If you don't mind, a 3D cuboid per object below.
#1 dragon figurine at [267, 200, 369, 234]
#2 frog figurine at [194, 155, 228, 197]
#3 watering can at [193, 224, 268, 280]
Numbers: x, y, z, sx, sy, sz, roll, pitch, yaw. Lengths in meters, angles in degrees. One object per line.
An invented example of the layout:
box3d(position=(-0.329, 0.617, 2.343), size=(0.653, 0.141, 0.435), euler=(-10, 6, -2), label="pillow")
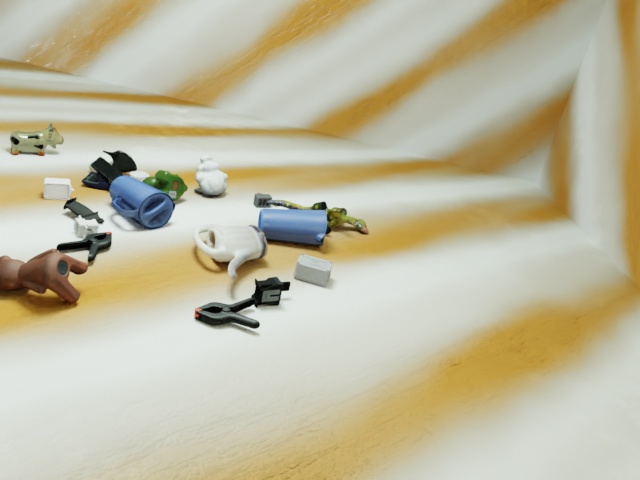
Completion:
box3d(position=(0.006, -0.106, 2.113), size=(0.411, 0.121, 0.243), euler=(20, 7, 11), label="dragon figurine")
box3d(position=(-0.443, -0.262, 2.111), size=(0.137, 0.156, 0.125), euler=(0, 28, -28), label="frog figurine")
box3d(position=(-0.265, 0.031, 1.623), size=(0.225, 0.102, 0.353), euler=(-4, 28, -34), label="watering can")
